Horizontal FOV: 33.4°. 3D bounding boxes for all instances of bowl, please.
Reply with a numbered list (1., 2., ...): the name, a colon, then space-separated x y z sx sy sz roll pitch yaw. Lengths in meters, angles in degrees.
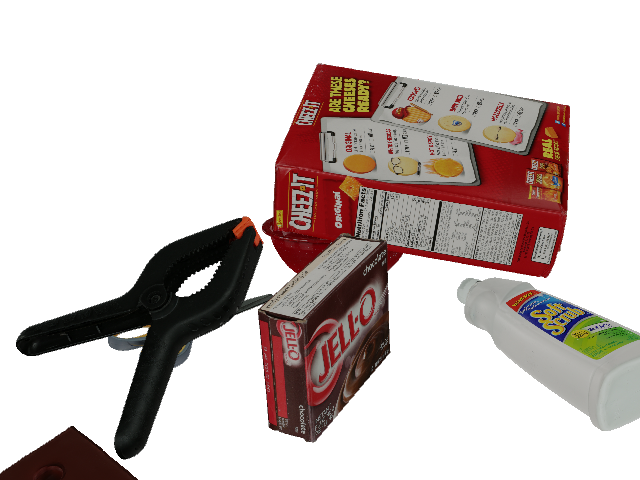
1. bowl: 0.022 0.006 1.089 0.162 0.055 0.162 -4 13 1

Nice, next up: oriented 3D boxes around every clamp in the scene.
1. clamp: -0.134 0.055 0.847 0.165 0.209 0.036 27 -25 35

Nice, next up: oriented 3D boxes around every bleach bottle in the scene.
1. bleach bottle: 0.218 0.094 1.046 0.102 0.068 0.251 -17 27 -28

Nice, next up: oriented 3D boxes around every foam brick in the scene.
1. foam brick: -0.105 0.133 0.479 0.078 0.051 0.052 28 46 36

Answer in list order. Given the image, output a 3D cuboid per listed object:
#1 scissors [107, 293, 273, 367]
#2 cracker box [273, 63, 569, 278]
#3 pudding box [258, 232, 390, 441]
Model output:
1. scissors: -0.124 0.097 1.139 0.201 0.016 0.096 -9 31 -25
2. cracker box: 0.083 -0.058 0.838 0.214 0.072 0.164 10 37 7
3. pudding box: 0.005 0.059 0.683 0.039 0.090 0.113 12 32 25
